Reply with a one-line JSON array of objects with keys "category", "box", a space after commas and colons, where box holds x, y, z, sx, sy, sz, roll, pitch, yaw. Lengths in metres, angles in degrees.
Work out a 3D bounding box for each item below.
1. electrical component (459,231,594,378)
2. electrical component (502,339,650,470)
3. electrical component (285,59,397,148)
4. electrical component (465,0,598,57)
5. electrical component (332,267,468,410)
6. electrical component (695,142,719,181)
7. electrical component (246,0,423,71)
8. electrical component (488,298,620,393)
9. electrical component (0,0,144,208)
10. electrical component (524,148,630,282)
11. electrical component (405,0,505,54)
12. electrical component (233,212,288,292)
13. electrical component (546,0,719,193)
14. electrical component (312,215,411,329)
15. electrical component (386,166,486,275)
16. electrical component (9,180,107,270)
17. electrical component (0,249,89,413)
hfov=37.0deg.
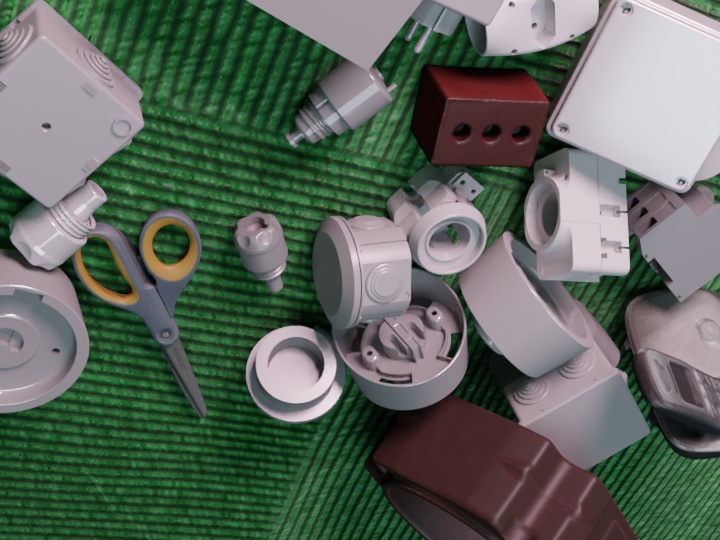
[{"category": "electrical component", "box": [0.120, 0.031, 0.817, 0.060, 0.108, 0.108, -39, 128, 18]}, {"category": "electrical component", "box": [0.171, 0.112, 0.858, 0.100, 0.048, 0.099, -31, 129, 5]}, {"category": "electrical component", "box": [-0.015, -0.108, 0.706, 0.078, 0.040, 0.040, -36, 129, 9]}, {"category": "electrical component", "box": [0.108, -0.184, 0.690, 0.077, 0.043, 0.079, -16, 129, -7]}, {"category": "electrical component", "box": [0.033, 0.053, 0.810, 0.099, 0.099, 0.064, -21, 136, -3]}, {"category": "electrical component", "box": [0.244, -0.110, 0.792, 0.043, 0.043, 0.081, -25, 129, 0]}, {"category": "electrical component", "box": [-0.033, -0.195, 0.604, 0.150, 0.061, 0.089, 26, 124, -24]}, {"category": "electrical component", "box": [0.158, 0.072, 0.892, 0.095, 0.053, 0.059, -38, 128, 11]}, {"category": "electrical component", "box": [-0.190, -0.097, 0.648, 0.100, 0.048, 0.100, -39, 128, 11]}, {"category": "electrical component", "box": [0.157, -0.039, 0.783, 0.056, 0.050, 0.089, 3, 80, -21]}, {"category": "electrical component", "box": [0.050, -0.171, 0.664, 0.047, 0.065, 0.076, 16, 119, -29]}, {"category": "electrical component", "box": [-0.068, -0.010, 0.765, 0.035, 0.035, 0.061, -19, 131, -5]}, {"category": "electrical component", "box": [0.199, -0.125, 0.733, 0.109, 0.056, 0.108, 24, 118, -2]}, {"category": "electrical component", "box": [0.000, 0.000, 0.768, 0.051, 0.080, 0.080, -7, 127, -21]}, {"category": "electrical component", "box": [0.057, -0.034, 0.776, 0.078, 0.057, 0.058, -43, 127, 15]}, {"category": "electrical component", "box": [-0.193, -0.033, 0.699, 0.062, 0.043, 0.043, -38, 128, 9]}, {"category": "electrical component", "box": [-0.240, 0.036, 0.723, 0.108, 0.060, 0.108, -9, 128, -12]}]
